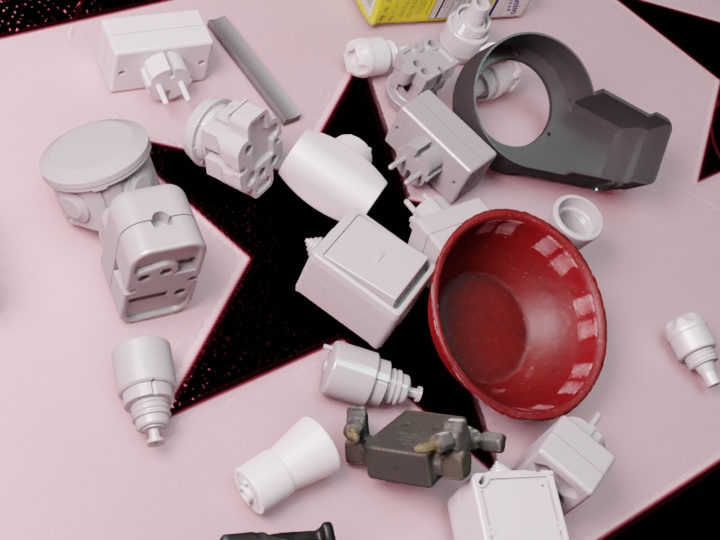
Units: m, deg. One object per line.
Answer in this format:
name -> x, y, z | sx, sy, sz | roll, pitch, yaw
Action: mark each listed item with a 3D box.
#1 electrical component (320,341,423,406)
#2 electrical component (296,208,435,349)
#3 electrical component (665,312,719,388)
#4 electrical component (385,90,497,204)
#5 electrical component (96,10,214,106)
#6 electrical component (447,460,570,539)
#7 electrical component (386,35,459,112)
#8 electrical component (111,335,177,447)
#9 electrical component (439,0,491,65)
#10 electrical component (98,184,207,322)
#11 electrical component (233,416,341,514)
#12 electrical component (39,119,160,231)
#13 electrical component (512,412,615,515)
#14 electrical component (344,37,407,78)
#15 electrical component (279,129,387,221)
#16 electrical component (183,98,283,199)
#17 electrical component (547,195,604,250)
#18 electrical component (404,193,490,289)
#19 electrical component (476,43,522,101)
electrical component -> 0.007, 0.079, 0.777 | 0.078, 0.040, 0.040 | 18, 54, -8
electrical component -> 0.000, 0.000, 0.813 | 0.096, 0.061, 0.061 | 36, 54, 5
electrical component -> 0.278, 0.067, 0.886 | 0.035, 0.035, 0.061 | -10, 65, -25
electrical component -> 0.056, -0.095, 0.903 | 0.083, 0.047, 0.076 | 45, 55, 12
electrical component -> -0.160, -0.164, 0.870 | 0.083, 0.047, 0.075 | -13, 63, -27
electrical component -> 0.100, 0.179, 0.732 | 0.062, 0.061, 0.096 | 1, 58, -19
electrical component -> 0.051, -0.168, 0.943 | 0.066, 0.055, 0.048 | -35, 75, -34
electrical component -> -0.143, 0.080, 0.722 | 0.040, 0.040, 0.078 | -3, 60, -22
electrical component -> 0.101, -0.224, 0.994 | 0.043, 0.062, 0.043 | 9, 56, -14
electrical component -> -0.147, -0.014, 0.748 | 0.054, 0.095, 0.059 | -13, 64, -26
electrical component -> -0.051, 0.133, 0.721 | 0.065, 0.044, 0.044 | -30, 72, -28
electrical component -> -0.187, -0.070, 0.781 | 0.080, 0.051, 0.080 | -7, 40, 6
electrical component -> 0.152, 0.133, 0.779 | 0.047, 0.065, 0.077 | 40, 54, 8
electrical component -> 0.018, -0.191, 0.960 | 0.061, 0.035, 0.035 | -14, 64, -29
electrical component -> -0.015, -0.084, 0.873 | 0.077, 0.043, 0.079 | 34, 44, -1
electrical component -> -0.100, -0.100, 0.838 | 0.057, 0.078, 0.058 | 27, 53, 22
electrical component -> 0.167, -0.026, 0.887 | 0.044, 0.065, 0.044 | 9, 56, -14
electrical component -> 0.065, -0.034, 0.868 | 0.066, 0.047, 0.076 | -20, 55, -29
electrical component -> 0.113, -0.174, 0.978 | 0.048, 0.048, 0.062 | 45, 62, 11
